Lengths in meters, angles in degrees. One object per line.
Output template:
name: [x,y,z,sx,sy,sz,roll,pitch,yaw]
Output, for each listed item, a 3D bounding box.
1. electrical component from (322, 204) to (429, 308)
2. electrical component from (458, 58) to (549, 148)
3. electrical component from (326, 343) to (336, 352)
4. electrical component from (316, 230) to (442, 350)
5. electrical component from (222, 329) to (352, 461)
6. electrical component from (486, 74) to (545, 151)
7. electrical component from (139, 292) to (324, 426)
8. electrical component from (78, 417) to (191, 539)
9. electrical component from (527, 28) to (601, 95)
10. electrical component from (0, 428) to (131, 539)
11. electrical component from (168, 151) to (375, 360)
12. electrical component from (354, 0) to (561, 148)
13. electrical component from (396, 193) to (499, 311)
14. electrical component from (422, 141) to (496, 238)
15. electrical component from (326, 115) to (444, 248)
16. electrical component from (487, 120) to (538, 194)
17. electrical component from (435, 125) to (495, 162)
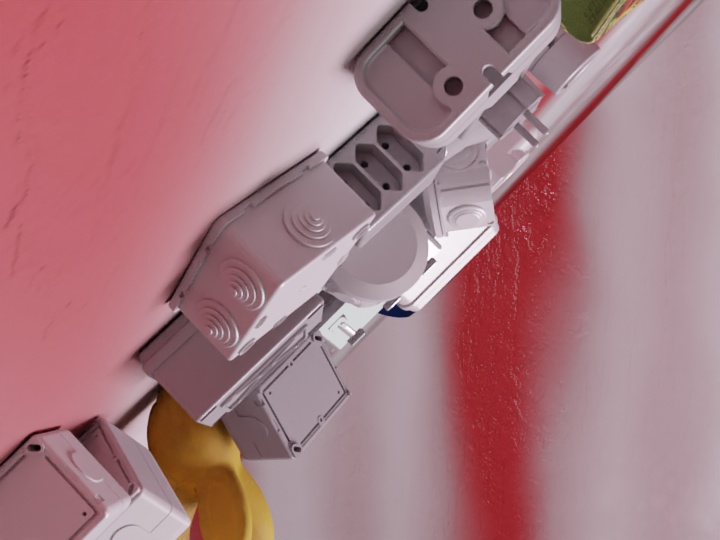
electrical component: [0.005,-0.014,0.767,0.080,0.080,0.051,-43,180,-20]
electrical component: [0.086,-0.107,0.668,0.047,0.077,0.065,-43,174,-19]
electrical component: [-0.030,0.045,1.077,0.058,0.057,0.078,-41,174,-36]
electrical component: [0.000,0.000,0.849,0.121,0.063,0.078,-45,-144,6]
electrical component: [-0.057,0.089,0.795,0.061,0.061,0.096,-10,-156,40]
electrical component: [0.109,-0.129,0.864,0.064,0.042,0.081,-41,174,-1]
electrical component: [-0.079,0.044,0.691,0.109,0.056,0.108,-44,175,-9]
electrical component: [-0.160,0.147,0.696,0.062,0.096,0.061,-44,132,-2]
electrical component: [0.158,-0.174,0.859,0.055,0.047,0.055,-44,175,-5]
electrical component: [-0.188,0.145,0.613,0.096,0.061,0.061,-44,175,0]
electrical component: [-0.047,-0.006,0.586,0.100,0.048,0.099,-39,171,-41]
electrical component: [0.048,-0.105,0.508,0.095,0.053,0.059,-45,175,10]
electrical component: [0.053,-0.030,0.919,0.113,0.078,0.057,-45,138,5]
electrical component: [0.074,-0.067,0.819,0.051,0.080,0.080,-8,179,7]
electrical component: [0.006,-0.050,0.657,0.066,0.047,0.076,-43,175,-15]
electrical component: [0.114,-0.106,0.982,0.095,0.059,0.053,-44,175,-1]
electrical component: [0.065,-0.100,0.758,0.065,0.044,0.044,-35,170,-37]
